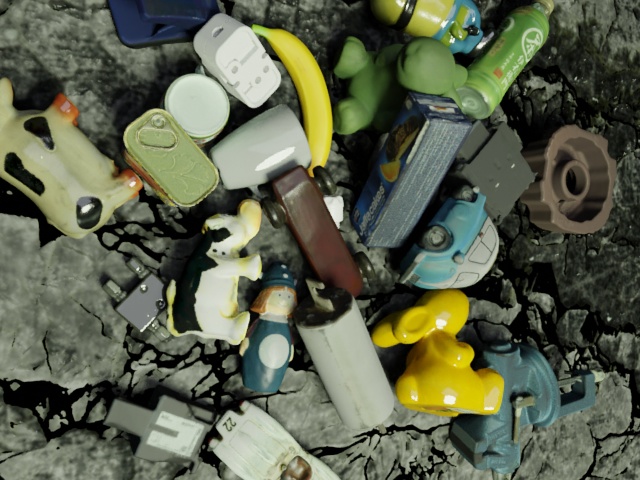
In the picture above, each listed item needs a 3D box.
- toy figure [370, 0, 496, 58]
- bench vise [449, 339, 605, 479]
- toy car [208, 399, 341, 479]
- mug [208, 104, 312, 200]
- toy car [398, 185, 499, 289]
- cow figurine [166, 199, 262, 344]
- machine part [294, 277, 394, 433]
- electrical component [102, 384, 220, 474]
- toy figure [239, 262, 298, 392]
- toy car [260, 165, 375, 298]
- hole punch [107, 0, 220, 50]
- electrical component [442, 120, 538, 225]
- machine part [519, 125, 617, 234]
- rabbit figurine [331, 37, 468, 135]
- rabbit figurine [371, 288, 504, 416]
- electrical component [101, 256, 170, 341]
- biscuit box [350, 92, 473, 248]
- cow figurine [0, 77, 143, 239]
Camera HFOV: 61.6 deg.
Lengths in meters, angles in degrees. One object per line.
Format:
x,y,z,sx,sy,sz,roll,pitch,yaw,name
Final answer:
0.153,-0.307,0.733,0.180,0.082,0.089,26,77,-24,toy figure
0.311,0.242,0.779,0.241,0.129,0.223,-9,92,-17,bench vise
-0.047,0.274,0.651,0.201,0.056,0.073,47,72,-17,toy car
-0.071,-0.092,0.637,0.107,0.081,0.109,-24,108,-12,mug
0.182,0.010,0.718,0.103,0.109,0.161,39,65,7,toy car
-0.118,0.030,0.612,0.098,0.068,0.167,10,76,-11,cow figurine
0.031,0.146,0.654,0.079,0.079,0.243,-34,117,-21,machine part
-0.180,0.204,0.596,0.119,0.048,0.075,25,80,-22,electrical component
-0.057,0.102,0.649,0.064,0.058,0.154,19,79,-52,toy figure
-0.001,-0.002,0.654,0.089,0.053,0.201,-32,121,-6,toy car
-0.169,-0.280,0.585,0.116,0.092,0.142,-20,94,-27,hole punch
0.241,-0.104,0.784,0.134,0.058,0.115,46,71,-18,electrical component
0.393,-0.093,0.853,0.179,0.056,0.179,0,91,-25,machine part
0.108,-0.186,0.662,0.159,0.170,0.121,12,85,-23,rabbit figurine
0.152,0.142,0.729,0.162,0.122,0.173,17,68,-14,rabbit figurine
-0.195,0.067,0.605,0.063,0.021,0.094,-47,107,-18,electrical component
0.102,-0.076,0.652,0.063,0.202,0.059,1,46,-24,biscuit box
-0.289,-0.084,0.533,0.194,0.085,0.127,50,65,-17,cow figurine
